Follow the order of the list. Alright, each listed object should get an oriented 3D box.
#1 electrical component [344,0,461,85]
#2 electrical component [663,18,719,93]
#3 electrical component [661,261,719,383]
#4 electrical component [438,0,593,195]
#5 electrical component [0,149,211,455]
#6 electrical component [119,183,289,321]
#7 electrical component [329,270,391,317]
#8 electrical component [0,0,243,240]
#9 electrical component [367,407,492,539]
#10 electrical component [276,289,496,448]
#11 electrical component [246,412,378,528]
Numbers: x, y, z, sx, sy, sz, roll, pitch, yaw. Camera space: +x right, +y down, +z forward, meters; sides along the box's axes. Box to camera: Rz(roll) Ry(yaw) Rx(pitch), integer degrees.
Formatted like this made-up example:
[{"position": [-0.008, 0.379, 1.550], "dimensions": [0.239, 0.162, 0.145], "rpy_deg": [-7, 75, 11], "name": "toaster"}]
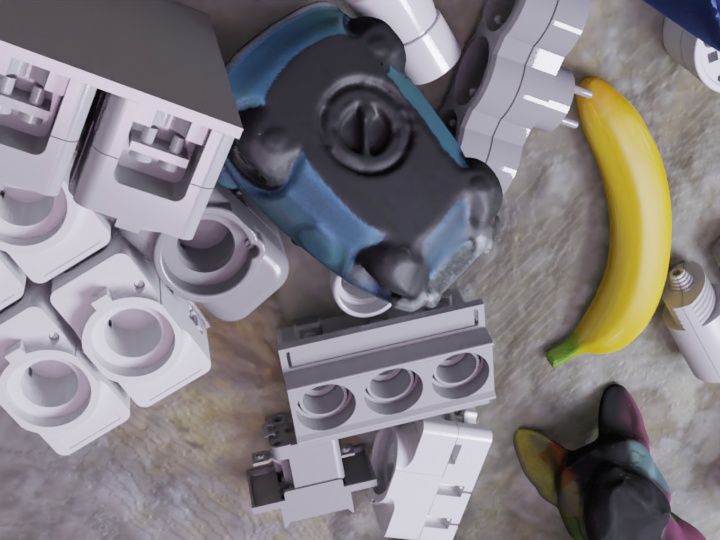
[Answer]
[{"position": [0.026, -0.132, 0.576], "dimensions": [0.044, 0.044, 0.065], "rpy_deg": [-34, 123, 6], "name": "electrical component"}, {"position": [0.205, -0.133, 0.610], "dimensions": [0.055, 0.047, 0.055], "rpy_deg": [-5, 117, -10], "name": "electrical component"}, {"position": [0.221, 0.030, 0.698], "dimensions": [0.043, 0.043, 0.081], "rpy_deg": [-33, 118, 5], "name": "electrical component"}, {"position": [0.094, -0.100, 0.599], "dimensions": [0.074, 0.052, 0.138], "rpy_deg": [15, 113, -19], "name": "electrical component"}, {"position": [-0.175, 0.004, 0.588], "dimensions": [0.105, 0.060, 0.186], "rpy_deg": [-31, 119, 4], "name": "electrical component"}, {"position": [-0.087, -0.020, 0.596], "dimensions": [0.054, 0.059, 0.095], "rpy_deg": [-41, 117, 9], "name": "electrical component"}, {"position": [0.000, 0.000, 0.633], "dimensions": [0.040, 0.046, 0.040], "rpy_deg": [-5, 117, -10], "name": "electrical component"}, {"position": [-0.122, -0.085, 0.483], "dimensions": [0.105, 0.186, 0.060], "rpy_deg": [18, 111, -20], "name": "electrical component"}, {"position": [0.041, 0.127, 0.703], "dimensions": [0.056, 0.050, 0.089], "rpy_deg": [10, 114, -17], "name": "electrical component"}, {"position": [0.014, 0.055, 0.650], "dimensions": [0.121, 0.063, 0.078], "rpy_deg": [-12, 126, -6], "name": "electrical component"}, {"position": [-0.034, 0.123, 0.690], "dimensions": [0.081, 0.042, 0.063], "rpy_deg": [-12, 116, -7], "name": "electrical component"}]
